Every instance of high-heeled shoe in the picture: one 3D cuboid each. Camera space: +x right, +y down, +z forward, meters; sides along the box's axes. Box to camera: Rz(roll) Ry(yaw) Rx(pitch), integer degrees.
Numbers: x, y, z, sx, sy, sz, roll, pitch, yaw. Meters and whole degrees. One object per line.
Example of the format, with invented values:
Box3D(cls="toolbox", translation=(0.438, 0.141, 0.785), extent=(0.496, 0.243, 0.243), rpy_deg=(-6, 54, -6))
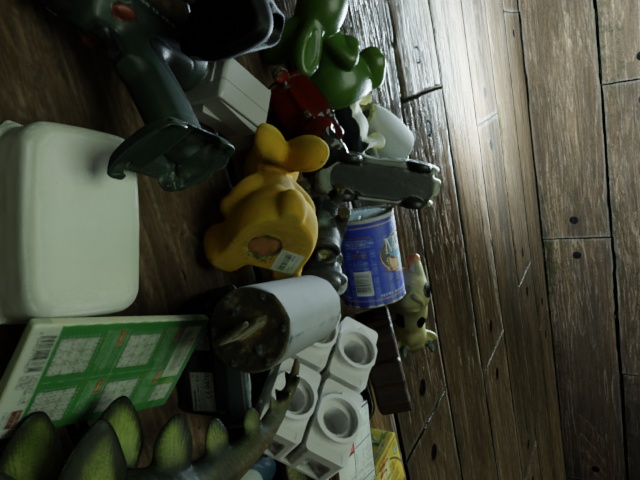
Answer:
Box3D(cls="high-heeled shoe", translation=(-0.056, -0.198, 0.507), extent=(0.145, 0.249, 0.086), rpy_deg=(9, 115, -36))

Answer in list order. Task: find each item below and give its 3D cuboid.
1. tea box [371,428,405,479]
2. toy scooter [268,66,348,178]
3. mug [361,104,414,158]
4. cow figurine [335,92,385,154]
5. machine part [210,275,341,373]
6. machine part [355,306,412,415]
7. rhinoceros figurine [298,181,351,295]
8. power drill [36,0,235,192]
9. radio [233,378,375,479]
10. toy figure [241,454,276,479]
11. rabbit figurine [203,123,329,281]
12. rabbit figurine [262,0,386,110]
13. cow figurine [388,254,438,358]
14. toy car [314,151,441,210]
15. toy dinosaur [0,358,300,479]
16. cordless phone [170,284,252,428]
Box3D(cls="tea box", translation=(0.067, 0.389, 0.844), extent=(0.169, 0.068, 0.098), rpy_deg=(-36, 119, -55))
Box3D(cls="toy scooter", translation=(-0.022, -0.153, 0.696), extent=(0.135, 0.075, 0.184), rpy_deg=(57, -4, -6))
Box3D(cls="mug", translation=(0.102, -0.178, 0.940), extent=(0.107, 0.081, 0.109), rpy_deg=(36, 57, -40))
Box3D(cls="cow figurine", translation=(0.054, -0.151, 0.863), extent=(0.098, 0.068, 0.167), rpy_deg=(-44, 122, -47))
Box3D(cls="machine part", translation=(-0.037, 0.077, 0.534), extent=(0.243, 0.079, 0.079), rpy_deg=(-3, 90, -73))
Box3D(cls="machine part", translation=(0.104, 0.196, 0.870), extent=(0.179, 0.056, 0.179), rpy_deg=(-16, 91, -84))
Box3D(cls="rhinoceros figurine", translation=(-0.001, -0.002, 0.722), extent=(0.190, 0.073, 0.112), rpy_deg=(-93, -171, -54))
Box3D(cls="power drill", translation=(-0.167, -0.147, 0.449), extent=(0.207, 0.086, 0.232), rpy_deg=(58, 17, 19))
Box3D(cls="radio", translation=(-0.013, 0.234, 0.721), extent=(0.229, 0.073, 0.131), rpy_deg=(-34, 116, -54))
Box3D(cls="toy figure", translation=(-0.114, 0.269, 0.561), extent=(0.154, 0.058, 0.064), rpy_deg=(-22, 72, -47))
Box3D(cls="rabbit figurine", translation=(-0.061, -0.060, 0.623), extent=(0.173, 0.122, 0.162), rpy_deg=(-93, -161, -46))
Box3D(cls="rabbit figurine", translation=(-0.003, -0.273, 0.741), extent=(0.159, 0.121, 0.170), rpy_deg=(-38, 137, -28))
Box3D(cls="cow figurine", translation=(0.162, 0.128, 0.970), extent=(0.194, 0.085, 0.127), rpy_deg=(79, -1, -55))
Box3D(cls="toy car", translation=(0.090, -0.092, 0.825), extent=(0.202, 0.056, 0.073), rpy_deg=(5, 103, -15))
Box3D(cls="toy dinosaur", translation=(-0.175, 0.228, 0.397), extent=(0.471, 0.105, 0.198), rpy_deg=(-15, 98, -47))
Box3D(cls="cordless phone", translation=(-0.077, 0.117, 0.623), extent=(0.184, 0.089, 0.146), rpy_deg=(-15, 100, -62))
